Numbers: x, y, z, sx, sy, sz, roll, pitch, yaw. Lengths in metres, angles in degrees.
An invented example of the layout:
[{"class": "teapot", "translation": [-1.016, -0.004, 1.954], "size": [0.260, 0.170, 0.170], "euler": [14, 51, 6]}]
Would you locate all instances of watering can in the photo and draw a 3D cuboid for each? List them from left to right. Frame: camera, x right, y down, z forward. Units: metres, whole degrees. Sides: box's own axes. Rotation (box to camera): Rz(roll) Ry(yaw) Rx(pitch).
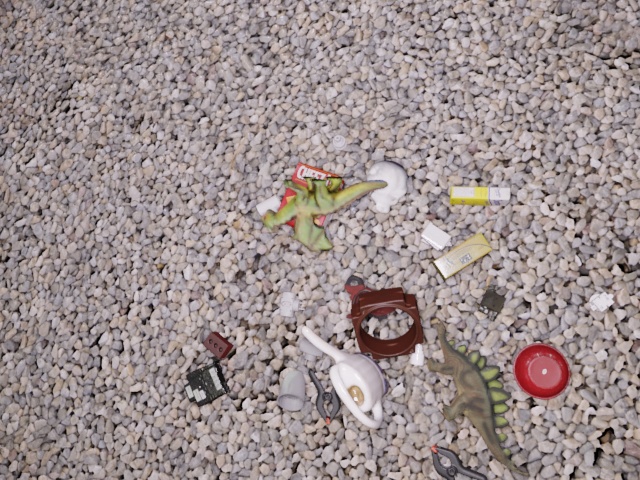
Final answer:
[{"class": "watering can", "translation": [0.087, 0.385, 1.523], "size": [0.103, 0.224, 0.351], "euler": [-41, 74, 21]}]

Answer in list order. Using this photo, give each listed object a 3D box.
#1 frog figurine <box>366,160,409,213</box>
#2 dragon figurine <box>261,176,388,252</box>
[{"class": "frog figurine", "translation": [0.212, -0.174, 1.671], "size": [0.137, 0.121, 0.161], "euler": [27, 73, -4]}, {"class": "dragon figurine", "translation": [0.005, -0.083, 1.644], "size": [0.410, 0.123, 0.241], "euler": [4, 96, 10]}]
